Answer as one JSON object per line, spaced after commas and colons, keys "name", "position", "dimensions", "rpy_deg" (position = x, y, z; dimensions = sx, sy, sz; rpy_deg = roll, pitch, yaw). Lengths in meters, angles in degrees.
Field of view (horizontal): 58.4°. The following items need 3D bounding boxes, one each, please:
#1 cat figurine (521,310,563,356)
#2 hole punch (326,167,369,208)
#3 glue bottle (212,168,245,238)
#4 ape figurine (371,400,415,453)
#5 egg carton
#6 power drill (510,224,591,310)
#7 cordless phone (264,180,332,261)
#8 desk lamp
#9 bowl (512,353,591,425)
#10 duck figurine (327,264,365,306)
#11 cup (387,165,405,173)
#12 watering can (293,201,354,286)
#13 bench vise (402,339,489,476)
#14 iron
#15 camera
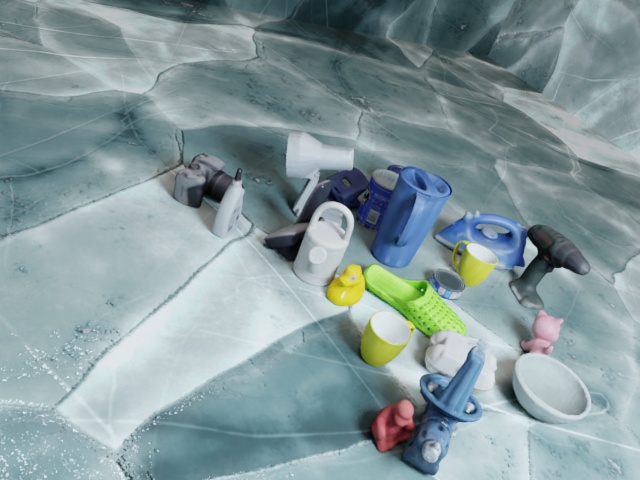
{"name": "cat figurine", "position": [0.511, 0.225, 1.305], "dimensions": [0.067, 0.118, 0.128], "rpy_deg": [24, 34, 5]}
{"name": "hole punch", "position": [0.075, -0.148, 1.614], "dimensions": [0.101, 0.091, 0.108], "rpy_deg": [-5, 41, -34]}
{"name": "glue bottle", "position": [-0.200, -0.090, 1.308], "dimensions": [0.037, 0.173, 0.078], "rpy_deg": [27, 34, 9]}
{"name": "ape figurine", "position": [0.133, 0.314, 0.995], "dimensions": [0.078, 0.092, 0.076], "rpy_deg": [15, 34, -9]}
{"name": "egg carton", "position": [0.292, 0.253, 1.190], "dimensions": [0.150, 0.069, 0.107], "rpy_deg": [25, 34, 6]}
{"name": "power drill", "position": [0.583, 0.074, 1.474], "dimensions": [0.076, 0.208, 0.229], "rpy_deg": [9, 35, -17]}
{"name": "cordless phone", "position": [-0.043, -0.057, 1.336], "dimensions": [0.094, 0.185, 0.148], "rpy_deg": [34, 36, 19]}
{"name": "desk lamp", "position": [-0.007, -0.164, 1.481], "dimensions": [0.203, 0.213, 0.118], "rpy_deg": [18, 34, -4]}
{"name": "bowl", "position": [0.465, 0.319, 1.186], "dimensions": [0.167, 0.075, 0.167], "rpy_deg": [15, 34, -10]}
{"name": "duck figurine", "position": [0.068, 0.091, 1.279], "dimensions": [0.077, 0.086, 0.105], "rpy_deg": [38, 37, 24]}
{"name": "cup", "position": [0.238, -0.170, 1.732], "dimensions": [0.091, 0.095, 0.118], "rpy_deg": [35, 36, 20]}
{"name": "watering can", "position": [0.014, 0.005, 1.272], "dimensions": [0.101, 0.194, 0.172], "rpy_deg": [11, 35, -15]}
{"name": "bench vise", "position": [0.232, 0.285, 0.975], "dimensions": [0.121, 0.220, 0.207], "rpy_deg": [18, 34, -4]}
{"name": "iron", "position": [0.466, -0.018, 1.601], "dimensions": [0.258, 0.141, 0.118], "rpy_deg": [18, 34, -5]}
{"name": "camera", "position": [-0.265, -0.142, 1.411], "dimensions": [0.136, 0.101, 0.143], "rpy_deg": [28, 34, 10]}
